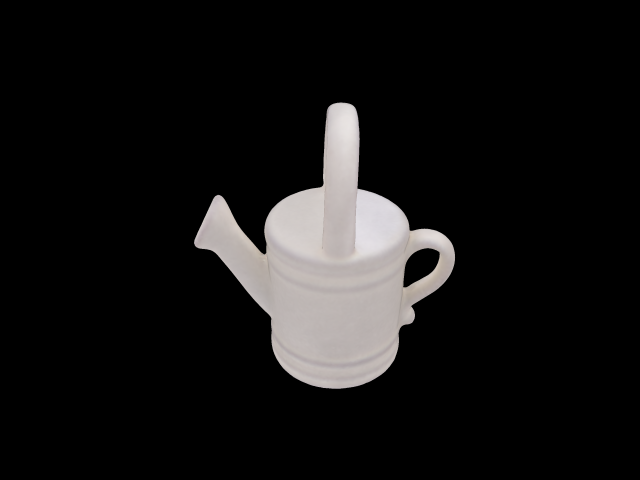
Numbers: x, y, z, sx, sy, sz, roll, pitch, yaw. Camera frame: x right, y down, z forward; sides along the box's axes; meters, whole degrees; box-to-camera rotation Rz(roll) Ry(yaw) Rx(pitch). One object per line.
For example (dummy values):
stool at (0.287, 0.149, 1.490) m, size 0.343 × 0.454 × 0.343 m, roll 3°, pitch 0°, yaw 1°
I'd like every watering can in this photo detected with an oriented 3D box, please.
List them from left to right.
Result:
watering can at (0.004, 0.003, 0.398) m, size 0.173 × 0.194 × 0.100 m, roll -11°, pitch 36°, yaw -16°
